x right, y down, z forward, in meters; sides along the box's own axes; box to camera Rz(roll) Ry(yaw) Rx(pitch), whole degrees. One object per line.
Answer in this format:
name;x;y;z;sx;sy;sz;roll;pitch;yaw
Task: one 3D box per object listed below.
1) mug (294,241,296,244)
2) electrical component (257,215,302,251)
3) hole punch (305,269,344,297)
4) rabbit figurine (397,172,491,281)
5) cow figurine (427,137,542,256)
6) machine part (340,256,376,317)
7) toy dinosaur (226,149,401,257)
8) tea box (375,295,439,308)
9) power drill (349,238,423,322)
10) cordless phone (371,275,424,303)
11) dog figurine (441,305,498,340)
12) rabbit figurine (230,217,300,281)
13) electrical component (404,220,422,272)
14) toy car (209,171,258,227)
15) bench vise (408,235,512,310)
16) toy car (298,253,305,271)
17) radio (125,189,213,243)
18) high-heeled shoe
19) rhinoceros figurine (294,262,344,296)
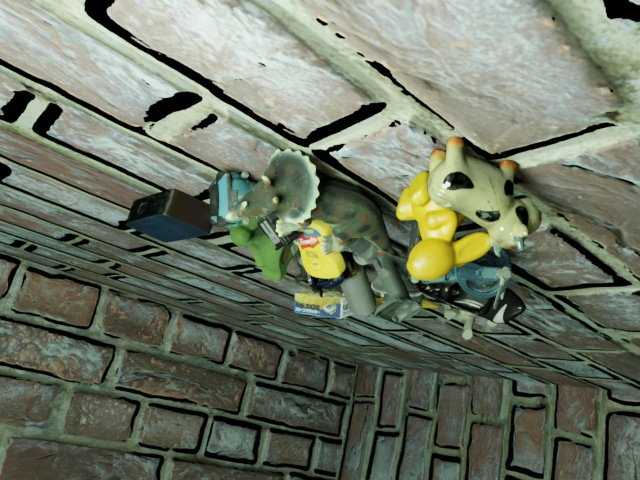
mug;-0.003;-0.004;1.229;0.109;0.081;0.107;21;148;-4
electrical component;-0.095;-0.042;1.108;0.119;0.048;0.075;56;153;-8
hole punch;0.015;0.061;1.333;0.092;0.142;0.115;-14;166;7
rabbit figurine;0.201;-0.006;0.916;0.162;0.173;0.122;21;156;-13
cow figurine;0.249;-0.057;0.803;0.195;0.127;0.085;21;163;-17
machine part;0.096;0.125;1.423;0.079;0.079;0.242;4;141;25
toy dinosaur;0.030;-0.054;0.994;0.405;0.131;0.192;14;164;-23
tea box;0.247;0.149;1.525;0.098;0.068;0.170;27;156;-37
power drill;0.129;0.069;1.164;0.232;0.207;0.086;20;125;-39
cordless phone;0.191;0.108;1.367;0.147;0.088;0.184;7;168;26
dog figurine;0.409;0.161;1.458;0.172;0.121;0.190;-30;-172;13
rabbit figurine;-0.153;0.004;1.291;0.170;0.121;0.159;22;162;20
electrical component;0.203;0.004;1.037;0.058;0.115;0.134;14;160;4
toy car;-0.164;-0.076;1.074;0.103;0.109;0.162;0;176;-19
bench vise;0.304;0.060;1.100;0.224;0.128;0.240;7;-179;-8
toy car;0.032;0.075;1.469;0.201;0.056;0.073;22;154;-31
radio;-0.370;-0.056;1.319;0.131;0.073;0.230;28;155;-38
high-heeled shoe;0.323;0.119;1.180;0.145;0.086;0.249;23;168;-16
rhinoceros figurine;0.014;0.108;1.566;0.190;0.073;0.112;27;147;-35
